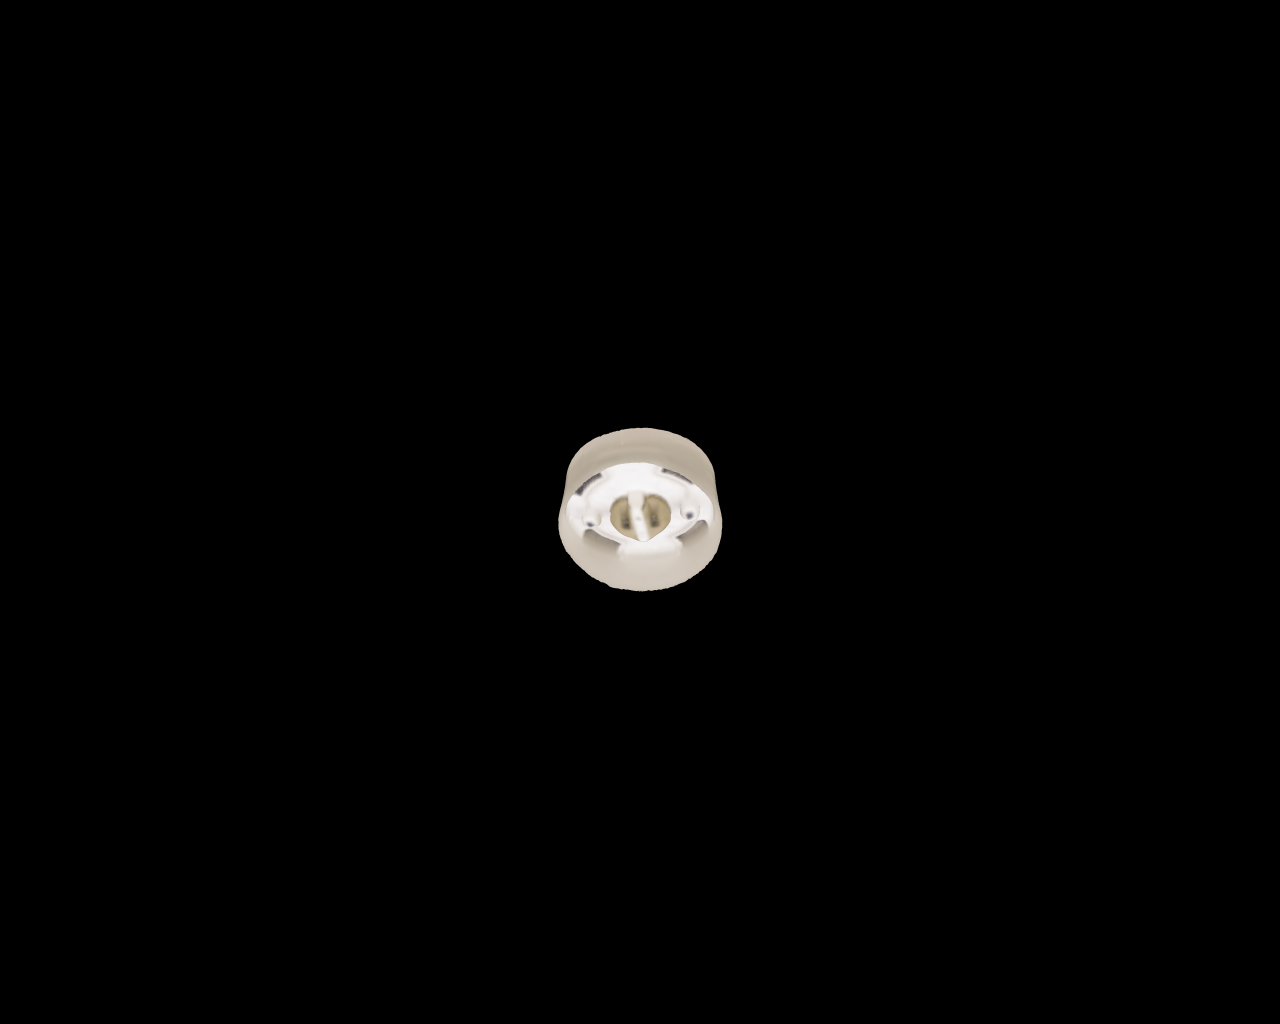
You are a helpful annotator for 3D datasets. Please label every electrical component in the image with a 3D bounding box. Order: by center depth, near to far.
[{"bbox_3d":[0.001,-0.003,0.650,0.099,0.064,0.099,0,-37,0],"label":"electrical component"}]
